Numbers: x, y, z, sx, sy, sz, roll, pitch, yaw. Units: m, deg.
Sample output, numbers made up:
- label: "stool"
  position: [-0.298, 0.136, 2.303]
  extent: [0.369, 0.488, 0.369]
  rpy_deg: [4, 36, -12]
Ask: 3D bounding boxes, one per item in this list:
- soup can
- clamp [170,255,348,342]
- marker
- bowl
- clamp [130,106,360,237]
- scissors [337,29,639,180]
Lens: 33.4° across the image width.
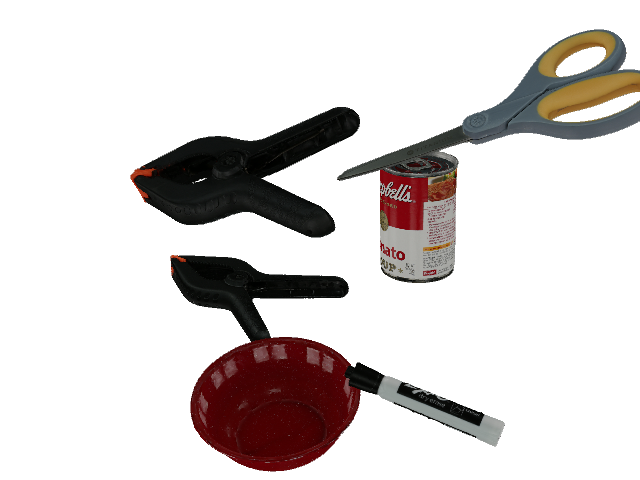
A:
- label: "soup can"
  position: [0.086, -0.022, 0.938]
  extent: [0.068, 0.102, 0.068]
  rpy_deg: [-1, 23, 0]
- label: "clamp"
  position: [-0.094, 0.061, 1.222]
  extent: [0.210, 0.036, 0.164]
  rpy_deg: [14, 28, 23]
- label: "marker"
  position: [0.074, 0.118, 0.776]
  extent: [0.121, 0.020, 0.020]
  rpy_deg: [21, 6, 15]
- label: "bowl"
  position: [-0.040, 0.166, 1.017]
  extent: [0.162, 0.055, 0.162]
  rpy_deg: [-5, 37, 3]
- label: "clamp"
  position: [-0.052, -0.053, 0.777]
  extent: [0.172, 0.039, 0.120]
  rpy_deg: [5, 44, 23]
- label: "scissors"
  position: [0.110, -0.086, 0.676]
  extent: [0.202, 0.096, 0.016]
  rpy_deg: [-7, -43, 25]
